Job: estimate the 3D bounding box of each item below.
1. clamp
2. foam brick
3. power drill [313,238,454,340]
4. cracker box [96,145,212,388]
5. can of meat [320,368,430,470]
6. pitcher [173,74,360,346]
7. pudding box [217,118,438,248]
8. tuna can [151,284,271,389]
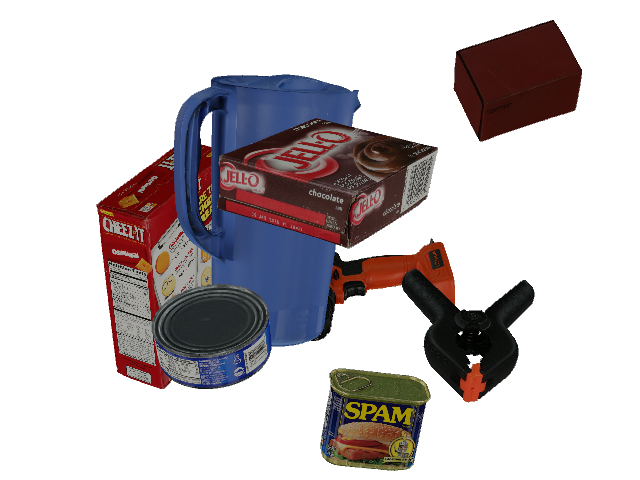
[{"bbox_3d":[0.139,0.077,0.925,0.120,0.039,0.171,-4,33,-2],"label":"clamp"},{"bbox_3d":[0.144,-0.117,0.781,0.078,0.051,0.053,-18,-27,-4],"label":"foam brick"},{"bbox_3d":[0.058,0.055,1.235,0.187,0.057,0.184,-2,28,0],"label":"power drill"},{"bbox_3d":[-0.159,0.024,1.145,0.072,0.214,0.164,14,34,22],"label":"cracker box"},{"bbox_3d":[0.054,0.184,1.088,0.102,0.084,0.057,7,18,-6],"label":"can of meat"},{"bbox_3d":[-0.050,-0.030,0.981,0.149,0.243,0.145,6,13,7],"label":"pitcher"},{"bbox_3d":[0.006,-0.038,0.637,0.090,0.039,0.113,18,23,25],"label":"pudding box"},{"bbox_3d":[-0.079,0.070,0.782,0.086,0.034,0.086,-4,33,2],"label":"tuna can"}]
